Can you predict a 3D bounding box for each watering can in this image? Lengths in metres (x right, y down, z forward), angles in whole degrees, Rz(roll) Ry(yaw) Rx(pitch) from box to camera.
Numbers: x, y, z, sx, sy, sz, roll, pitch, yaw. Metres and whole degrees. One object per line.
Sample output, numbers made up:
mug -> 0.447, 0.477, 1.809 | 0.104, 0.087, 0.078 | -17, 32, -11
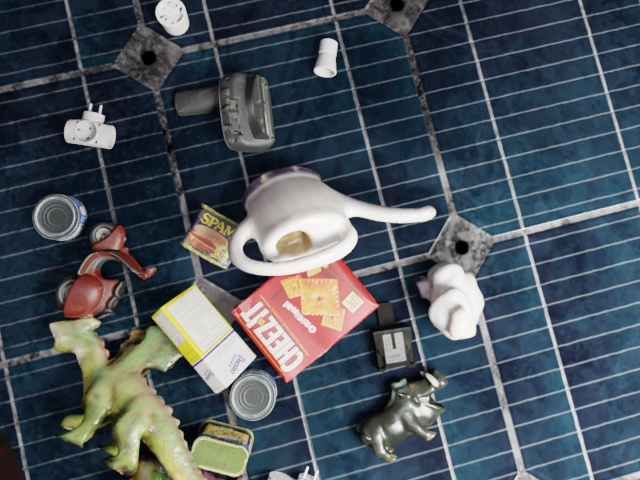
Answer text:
watering can -> 0.003, -0.045, 0.893 | 0.349, 0.101, 0.229 | -17, 44, -13

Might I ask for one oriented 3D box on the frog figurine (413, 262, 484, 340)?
frog figurine -> 0.240, 0.108, 0.907 | 0.123, 0.159, 0.138 | -8, 87, -5

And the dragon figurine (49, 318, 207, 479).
dragon figurine -> -0.294, 0.252, 0.874 | 0.411, 0.120, 0.247 | 22, 65, 7
